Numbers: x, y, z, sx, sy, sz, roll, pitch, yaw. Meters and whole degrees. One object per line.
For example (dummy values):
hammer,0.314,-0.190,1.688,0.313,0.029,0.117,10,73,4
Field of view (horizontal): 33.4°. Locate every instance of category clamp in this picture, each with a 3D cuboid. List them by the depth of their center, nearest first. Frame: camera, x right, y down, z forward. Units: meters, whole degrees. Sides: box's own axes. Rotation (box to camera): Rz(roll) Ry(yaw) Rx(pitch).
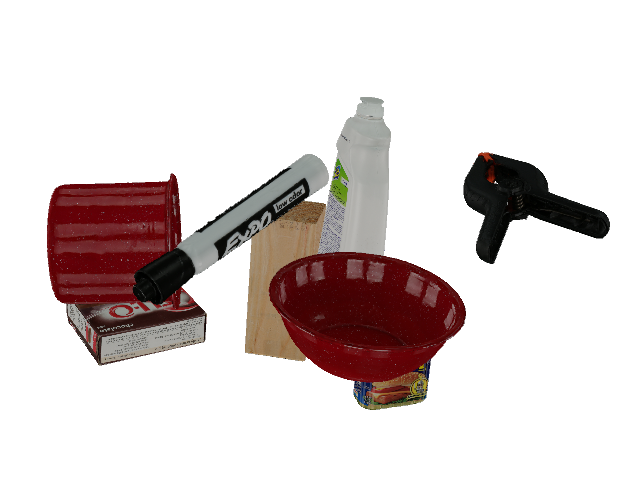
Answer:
clamp,0.191,-0.037,0.990,0.120,0.039,0.171,-3,33,-2

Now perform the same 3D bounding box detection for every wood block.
wood block,-0.050,0.052,1.498,0.090,0.206,0.090,8,22,6

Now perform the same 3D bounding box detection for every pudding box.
pudding box,-0.179,0.075,1.039,0.113,0.039,0.090,-13,30,-28

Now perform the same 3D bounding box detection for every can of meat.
can of meat,0.095,0.170,1.401,0.102,0.084,0.057,-4,25,-19

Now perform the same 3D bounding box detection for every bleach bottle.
bleach bottle,0.044,-0.039,1.240,0.068,0.251,0.103,0,21,-23

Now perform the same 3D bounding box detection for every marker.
marker,-0.042,-0.006,0.513,0.120,0.020,0.020,-37,23,-34

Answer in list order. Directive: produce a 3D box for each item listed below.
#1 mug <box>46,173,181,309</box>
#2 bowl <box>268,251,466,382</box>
mug,-0.139,-0.002,0.737,0.081,0.093,0.117,-1,18,-3
bowl,0.036,0.069,0.879,0.162,0.055,0.162,5,26,-3
